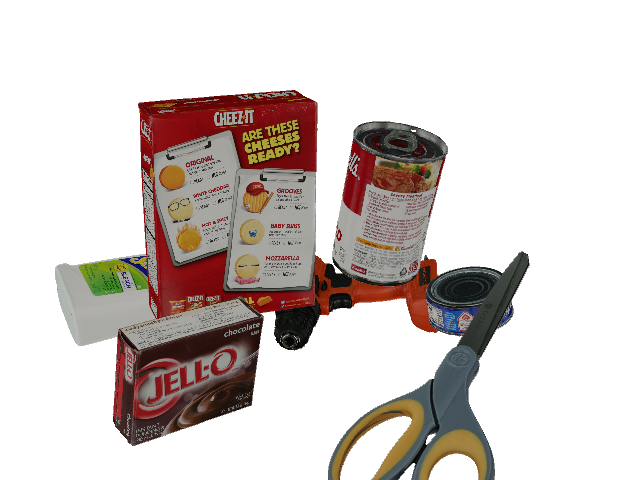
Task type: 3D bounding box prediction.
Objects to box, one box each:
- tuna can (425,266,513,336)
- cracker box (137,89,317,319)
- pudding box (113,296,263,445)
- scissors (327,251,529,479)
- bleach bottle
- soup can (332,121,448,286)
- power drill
[{"bbox_3d":[0.149,0.060,1.070,0.086,0.034,0.086,-9,25,4],"label":"tuna can"},{"bbox_3d":[-0.090,-0.033,1.048,0.164,0.214,0.072,-7,21,-20],"label":"cracker box"},{"bbox_3d":[-0.103,0.099,0.826,0.113,0.090,0.039,-16,39,-36],"label":"pudding box"},{"bbox_3d":[0.089,0.083,0.594,0.201,0.016,0.096,-40,46,-25],"label":"scissors"},{"bbox_3d":[-0.167,0.047,1.219,0.250,0.068,0.103,-13,36,-20],"label":"bleach bottle"},{"bbox_3d":[0.049,-0.027,0.773,0.068,0.102,0.068,8,27,-4],"label":"soup can"},{"bbox_3d":[0.043,0.070,1.236,0.188,0.057,0.184,1,27,6],"label":"power drill"}]
